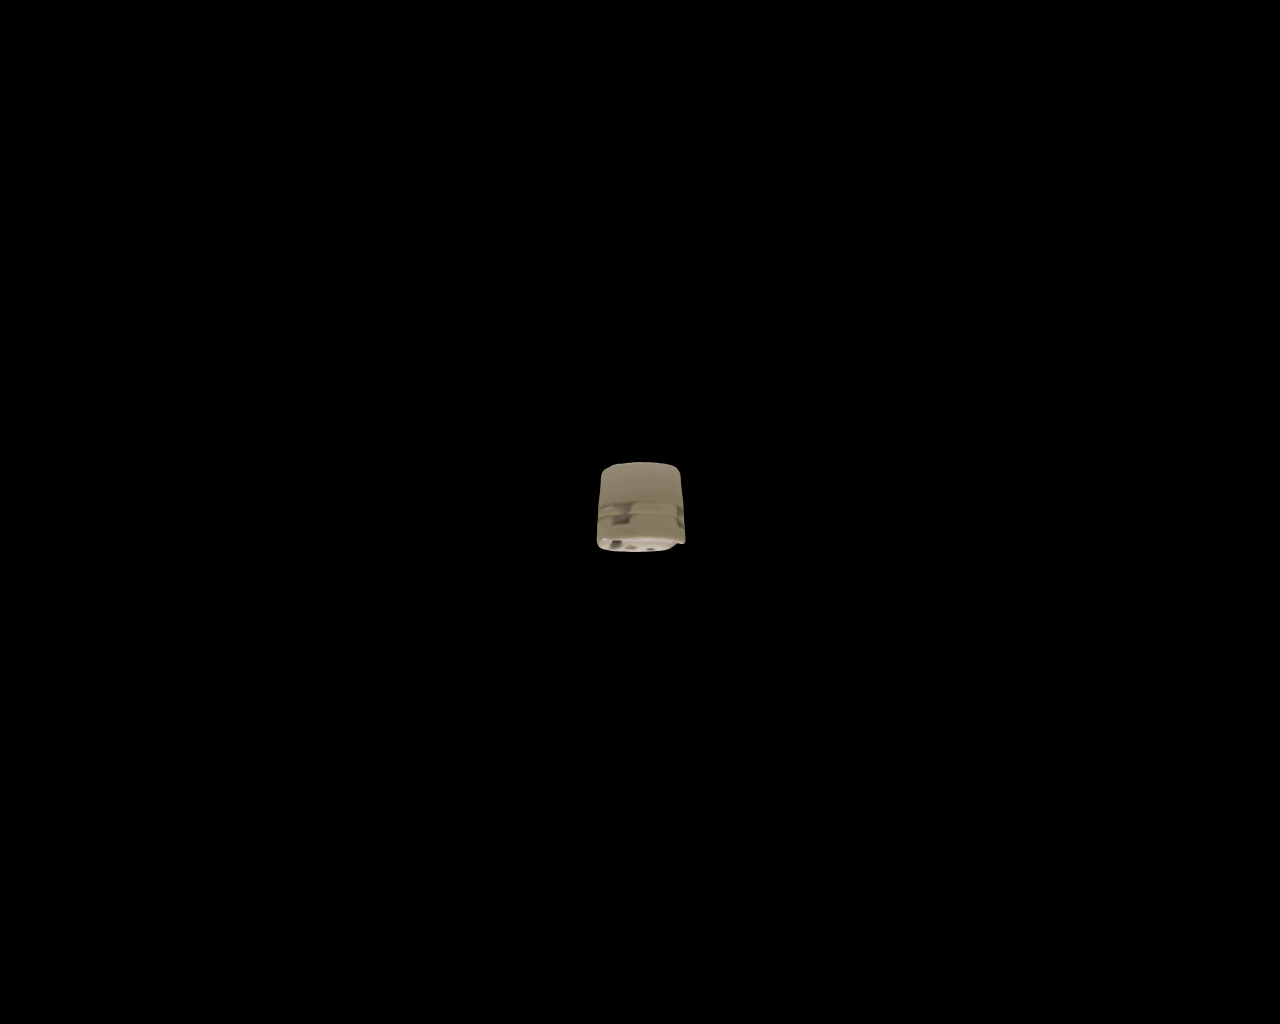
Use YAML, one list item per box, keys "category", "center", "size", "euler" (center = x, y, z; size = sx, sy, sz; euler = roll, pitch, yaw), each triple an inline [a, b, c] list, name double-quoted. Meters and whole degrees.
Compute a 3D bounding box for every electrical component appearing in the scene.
- category: "electrical component"
  center: [0.001, -0.003, 0.650]
  size: [0.055, 0.047, 0.055]
  euler: [0, -11, 0]
